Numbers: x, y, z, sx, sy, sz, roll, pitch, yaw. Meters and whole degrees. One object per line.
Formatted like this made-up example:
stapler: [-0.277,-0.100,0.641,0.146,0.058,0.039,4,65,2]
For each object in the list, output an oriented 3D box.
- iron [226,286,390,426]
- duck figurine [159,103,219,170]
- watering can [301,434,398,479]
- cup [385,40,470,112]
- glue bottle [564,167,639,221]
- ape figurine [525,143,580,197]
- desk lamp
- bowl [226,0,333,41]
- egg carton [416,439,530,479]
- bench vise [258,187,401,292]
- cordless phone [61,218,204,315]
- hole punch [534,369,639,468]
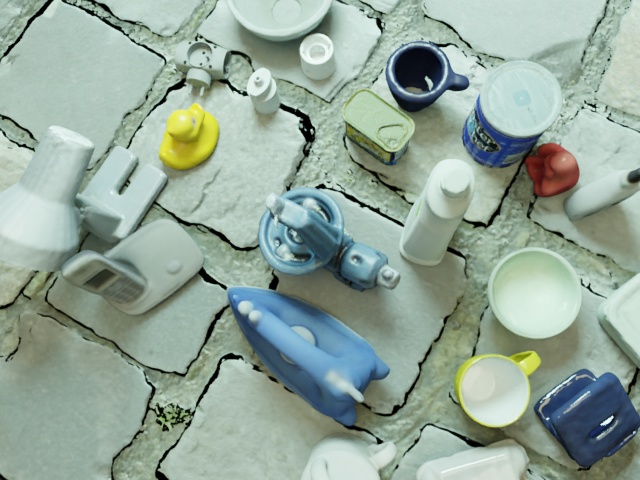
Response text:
iron: [-0.036,0.135,0.757,0.258,0.141,0.119,35,84,8]
duck figurine: [-0.201,-0.157,0.844,0.077,0.086,0.104,41,85,9]
watering can: [0.021,0.310,0.698,0.101,0.194,0.173,32,84,8]
cup: [0.152,-0.223,0.828,0.117,0.095,0.092,12,82,6]
glue bottle: [0.384,-0.067,0.748,0.078,0.173,0.037,-20,80,0]
ape figurine: [0.329,-0.100,0.798,0.076,0.092,0.078,24,83,7]
desk lamp: [-0.333,-0.055,0.770,0.118,0.213,0.203,30,84,8]
bowl: [-0.057,-0.371,0.876,0.167,0.075,0.167,-1,81,4]
egg carton: [0.206,0.327,0.747,0.150,0.069,0.107,-17,80,1]
bench vise: [0.009,-0.009,0.738,0.207,0.220,0.121,10,81,5]
cordless phone: [-0.247,0.028,0.766,0.147,0.185,0.094,-40,80,-3]
hole punch: [0.355,0.231,0.742,0.108,0.091,0.101,-37,80,-3]
